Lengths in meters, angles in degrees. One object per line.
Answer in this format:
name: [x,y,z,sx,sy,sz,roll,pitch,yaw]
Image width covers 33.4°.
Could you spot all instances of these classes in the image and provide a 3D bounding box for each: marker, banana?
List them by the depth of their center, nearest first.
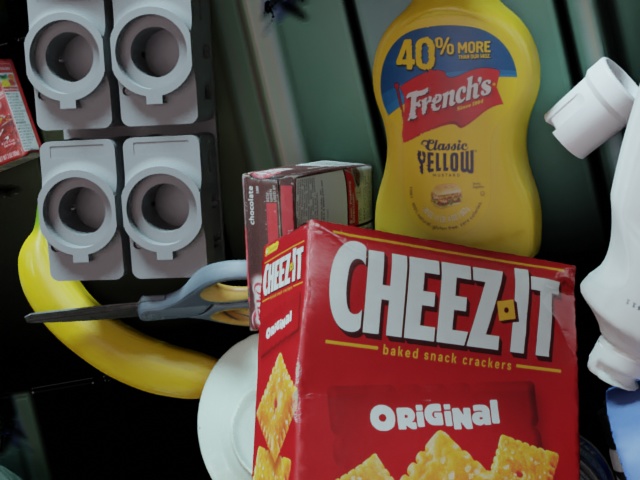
marker: [0.188,0.152,0.635,0.020,0.020,0.121,-14,96,22]
banana: [-0.146,0.057,0.742,0.198,0.037,0.070,40,110,11]

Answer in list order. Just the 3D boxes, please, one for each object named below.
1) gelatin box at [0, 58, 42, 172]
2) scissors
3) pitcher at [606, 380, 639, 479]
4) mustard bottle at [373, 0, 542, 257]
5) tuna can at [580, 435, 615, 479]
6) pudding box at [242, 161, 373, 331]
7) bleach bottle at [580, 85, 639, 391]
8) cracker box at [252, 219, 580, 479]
gelatin box: [-0.250,-0.081,0.764,0.089,0.030,0.073,-18,92,22]
scissors: [-0.102,0.036,0.682,0.202,0.096,0.016,1,65,3]
pitcher: [0.281,0.106,0.532,0.243,0.144,0.149,-25,90,20]
mustard bottle: [0.079,-0.082,0.622,0.096,0.058,0.191,2,99,23]
tuna can: [0.136,0.158,0.651,0.086,0.033,0.086,3,99,21]
pudding box: [-0.004,0.001,0.637,0.039,0.113,0.090,3,99,27]
bleach bottle: [0.188,-0.043,0.524,0.103,0.068,0.251,26,109,17]
cracker box: [0.051,0.109,0.545,0.072,0.164,0.213,152,125,-62]
